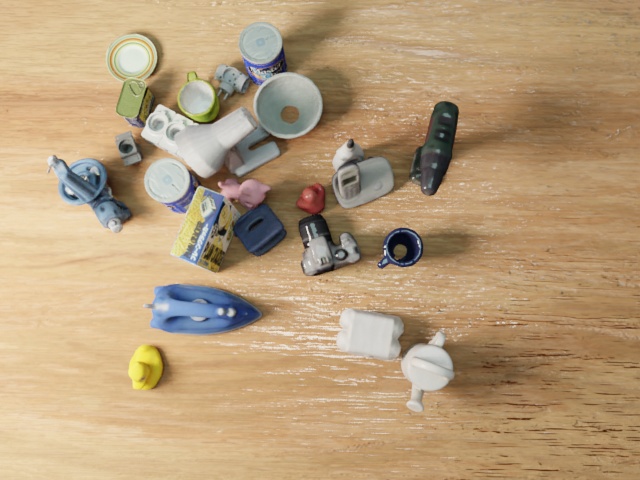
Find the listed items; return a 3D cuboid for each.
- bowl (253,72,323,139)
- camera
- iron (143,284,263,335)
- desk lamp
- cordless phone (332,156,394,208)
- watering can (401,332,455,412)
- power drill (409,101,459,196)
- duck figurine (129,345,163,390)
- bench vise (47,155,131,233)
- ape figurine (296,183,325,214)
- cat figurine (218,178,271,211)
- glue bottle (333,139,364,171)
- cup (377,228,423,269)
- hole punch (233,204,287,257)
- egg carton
[{"bbox_3d":[-0.075,-0.319,1.404,0.167,0.075,0.167,0,82,1],"label":"bowl"},{"bbox_3d":[0.012,0.005,1.343,0.143,0.101,0.137,-18,82,-2],"label":"camera"},{"bbox_3d":[-0.267,0.160,1.305,0.258,0.141,0.119,3,82,1],"label":"iron"},{"bbox_3d":[-0.211,-0.224,1.322,0.203,0.213,0.118,-29,82,-3],"label":"desk lamp"},{"bbox_3d":[0.100,-0.147,1.321,0.147,0.185,0.094,-24,82,-2],"label":"cordless phone"},{"bbox_3d":[0.238,0.287,1.252,0.101,0.194,0.173,1,82,1],"label":"watering can"},{"bbox_3d":[0.260,-0.190,1.313,0.075,0.208,0.230,13,82,3],"label":"power drill"},{"bbox_3d":[-0.409,0.295,1.316,0.077,0.086,0.104,2,82,2],"label":"duck figurine"},{"bbox_3d":[-0.521,-0.118,1.309,0.207,0.220,0.121,34,84,6],"label":"bench vise"},{"bbox_3d":[-0.021,-0.101,1.363,0.078,0.092,0.076,-23,82,-2],"label":"ape figurine"},{"bbox_3d":[-0.180,-0.115,1.354,0.127,0.118,0.067,17,82,3],"label":"cat figurine"},{"bbox_3d":[0.068,-0.203,1.335,0.078,0.173,0.037,-28,82,-3],"label":"glue bottle"},{"bbox_3d":[0.180,0.031,1.340,0.118,0.095,0.091,-39,83,-4],"label":"cup"},{"bbox_3d":[-0.147,-0.025,1.355,0.109,0.091,0.101,-39,83,-4],"label":"hole punch"},{"bbox_3d":[0.116,0.219,1.327,0.150,0.069,0.107,9,82,2],"label":"egg carton"}]
